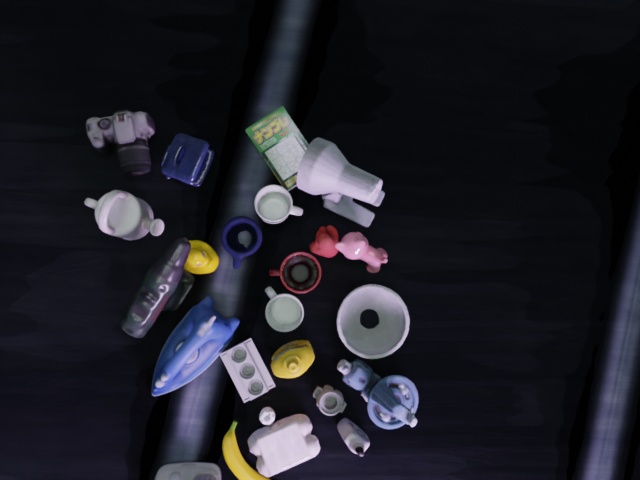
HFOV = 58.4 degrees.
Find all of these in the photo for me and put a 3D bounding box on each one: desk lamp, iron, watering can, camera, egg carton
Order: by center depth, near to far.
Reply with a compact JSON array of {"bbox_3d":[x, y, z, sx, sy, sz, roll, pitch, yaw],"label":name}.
[{"bbox_3d":[-0.424,-0.056,1.240,0.173,0.194,0.101,-2,86,-3],"label":"watering can"},{"bbox_3d":[-0.295,0.252,1.255,0.118,0.141,0.258,38,85,0],"label":"iron"},{"bbox_3d":[0.052,-0.125,1.264,0.203,0.213,0.118,25,85,-1],"label":"desk lamp"},{"bbox_3d":[-0.081,0.461,1.291,0.150,0.069,0.107,-23,88,-5],"label":"egg carton"},{"bbox_3d":[-0.444,-0.217,1.296,0.143,0.100,0.137,-11,87,-4],"label":"camera"}]

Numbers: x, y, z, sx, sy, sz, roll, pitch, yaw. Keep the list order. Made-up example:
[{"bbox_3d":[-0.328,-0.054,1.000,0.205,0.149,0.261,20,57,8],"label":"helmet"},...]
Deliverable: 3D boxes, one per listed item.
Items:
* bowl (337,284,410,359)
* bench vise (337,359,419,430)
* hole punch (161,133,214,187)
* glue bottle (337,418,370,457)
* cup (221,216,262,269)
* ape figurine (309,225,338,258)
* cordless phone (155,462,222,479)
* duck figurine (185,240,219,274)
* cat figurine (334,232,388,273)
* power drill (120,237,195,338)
[{"bbox_3d":[0.118,0.186,1.318,0.167,0.074,0.167,0,86,-3],"label":"bowl"},{"bbox_3d":[0.126,0.343,1.235,0.207,0.219,0.121,18,85,-2],"label":"bench vise"},{"bbox_3d":[-0.307,-0.183,1.307,0.101,0.091,0.109,21,85,-2],"label":"hole punch"},{"bbox_3d":[0.078,0.441,1.250,0.078,0.173,0.037,41,85,0],"label":"glue bottle"},{"bbox_3d":[-0.177,0.009,1.301,0.091,0.095,0.118,8,86,-3],"label":"cup"},{"bbox_3d":[0.012,0.005,1.314,0.078,0.092,0.076,-28,88,-5],"label":"ape figurine"},{"bbox_3d":[-0.289,0.545,1.215,0.147,0.185,0.094,-2,86,-3],"label":"cordless phone"},{"bbox_3d":[-0.284,0.038,1.297,0.104,0.086,0.077,23,85,-2],"label":"duck figurine"},{"bbox_3d":[0.097,0.023,1.305,0.128,0.117,0.067,27,85,-1],"label":"cat figurine"},{"bbox_3d":[-0.334,0.098,1.229,0.075,0.208,0.230,31,85,-1],"label":"power drill"}]
